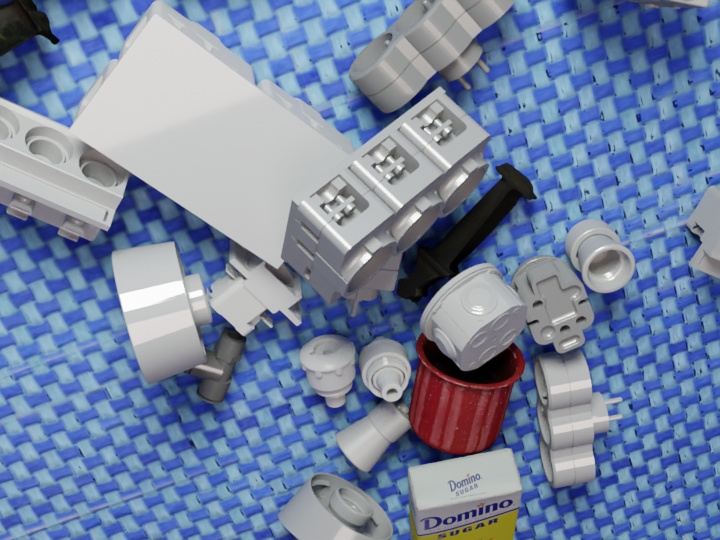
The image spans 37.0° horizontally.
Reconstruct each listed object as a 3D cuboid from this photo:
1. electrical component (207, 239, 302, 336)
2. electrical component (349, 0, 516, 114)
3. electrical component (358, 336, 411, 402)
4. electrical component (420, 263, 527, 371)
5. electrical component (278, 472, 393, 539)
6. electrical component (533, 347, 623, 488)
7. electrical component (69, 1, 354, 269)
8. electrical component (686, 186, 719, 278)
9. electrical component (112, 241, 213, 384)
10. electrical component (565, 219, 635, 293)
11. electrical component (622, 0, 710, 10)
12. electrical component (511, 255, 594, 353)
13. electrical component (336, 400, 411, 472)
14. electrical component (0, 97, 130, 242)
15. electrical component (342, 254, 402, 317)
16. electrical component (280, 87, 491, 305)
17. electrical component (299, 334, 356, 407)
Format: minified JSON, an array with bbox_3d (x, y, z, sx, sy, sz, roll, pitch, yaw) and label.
[{"bbox_3d":[-0.086,0.016,0.877,0.064,0.042,0.081,-38,115,13],"label":"electrical component"},{"bbox_3d":[0.066,-0.166,0.800,0.138,0.052,0.074,-41,115,13],"label":"electrical component"},{"bbox_3d":[0.023,0.088,0.918,0.043,0.062,0.043,-3,118,-7],"label":"electrical component"},{"bbox_3d":[0.092,0.038,0.867,0.080,0.051,0.080,-30,150,-19],"label":"electrical component"},{"bbox_3d":[-0.022,0.231,0.968,0.099,0.099,0.064,29,103,-21],"label":"electrical component"},{"bbox_3d":[0.202,0.131,0.972,0.074,0.052,0.138,-10,118,-3],"label":"electrical component"},{"bbox_3d":[-0.105,-0.101,0.804,0.186,0.060,0.105,34,107,-22],"label":"electrical component"},{"bbox_3d":[0.308,-0.036,0.896,0.042,0.063,0.081,21,112,-17],"label":"electrical component"},{"bbox_3d":[-0.149,0.029,0.840,0.060,0.108,0.108,-15,118,-7],"label":"electrical component"},{"bbox_3d":[0.199,-0.013,0.896,0.045,0.055,0.045,-3,118,-7],"label":"electrical component"},{"bbox_3d":[0.198,-0.217,0.768,0.100,0.099,0.048,8,103,-12],"label":"electrical component"},{"bbox_3d":[0.160,0.022,0.908,0.058,0.057,0.078,-23,118,4],"label":"electrical component"},{"bbox_3d":[0.016,0.143,0.958,0.065,0.044,0.044,-42,115,8],"label":"electrical component"},{"bbox_3d":[-0.239,-0.074,0.795,0.121,0.078,0.063,24,133,-19],"label":"electrical component"},{"bbox_3d":[0.000,0.000,0.868,0.047,0.065,0.076,6,116,-11],"label":"electrical component"},{"bbox_3d":[0.021,-0.051,0.787,0.150,0.089,0.062,-40,76,-24],"label":"electrical component"},{"bbox_3d":[-0.025,0.090,0.923,0.048,0.048,0.062,-10,124,-3],"label":"electrical component"}]
